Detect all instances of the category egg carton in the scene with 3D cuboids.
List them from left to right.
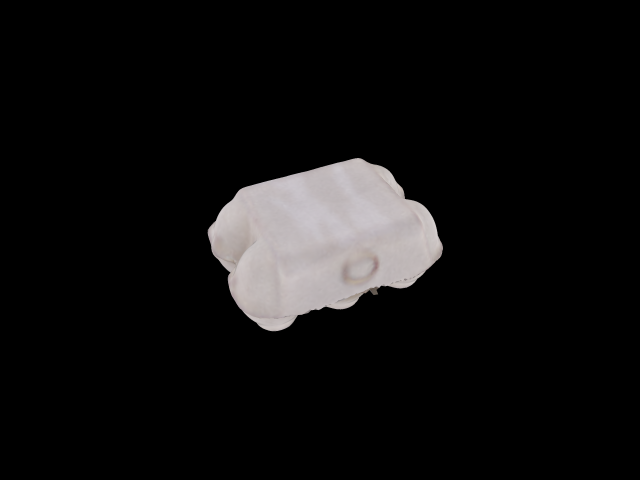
[{"bbox_3d":[0.004,0.001,0.400,0.150,0.069,0.107,-17,44,-19],"label":"egg carton"}]
